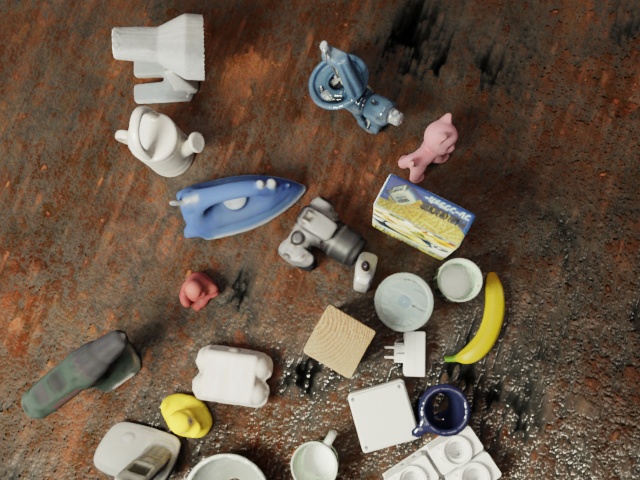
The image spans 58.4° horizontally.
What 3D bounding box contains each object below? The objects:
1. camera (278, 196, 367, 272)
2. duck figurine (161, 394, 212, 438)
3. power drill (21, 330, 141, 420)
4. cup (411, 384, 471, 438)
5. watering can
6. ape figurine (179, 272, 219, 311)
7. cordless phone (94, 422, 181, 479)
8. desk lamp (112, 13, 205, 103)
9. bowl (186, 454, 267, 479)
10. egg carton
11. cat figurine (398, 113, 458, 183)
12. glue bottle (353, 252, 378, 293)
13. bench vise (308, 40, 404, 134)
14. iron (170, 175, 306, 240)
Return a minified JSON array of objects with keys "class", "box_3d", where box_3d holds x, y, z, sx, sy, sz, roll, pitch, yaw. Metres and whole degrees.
[{"class":"camera","box_3d":[0.010,0.004,1.104,0.136,0.101,0.143,33,85,8]},{"class":"duck figurine","box_3d":[-0.261,0.338,1.084,0.104,0.086,0.077,33,86,8]},{"class":"power drill","box_3d":[-0.413,0.236,1.047,0.229,0.208,0.075,-36,81,-1]},{"class":"cup","box_3d":[0.213,0.315,1.050,0.118,0.095,0.091,-40,81,-2]},{"class":"watering can","box_3d":[-0.311,-0.196,1.107,0.173,0.194,0.101,-14,81,2]},{"class":"ape figurine","box_3d":[-0.239,0.098,1.113,0.077,0.092,0.076,-4,82,4]},{"class":"cordless phone","box_3d":[-0.345,0.399,1.031,0.147,0.185,0.094,12,83,6]},{"class":"desk lamp","box_3d":[-0.300,-0.351,1.118,0.203,0.213,0.118,-4,82,4]},{"class":"bowl","box_3d":[-0.167,0.476,1.064,0.167,0.075,0.167,-1,82,4]},{"class":"egg carton","box_3d":[-0.166,0.259,1.097,0.150,0.069,0.107,6,82,5]},{"class":"cat figurine","box_3d":[0.215,-0.180,1.107,0.128,0.118,0.067,-41,81,-2]},{"class":"glue bottle","box_3d":[0.083,0.056,1.055,0.037,0.173,0.078,13,83,6]},{"class":"bench vise","box_3d":[0.069,-0.299,1.082,0.207,0.220,0.121,15,83,6]},{"class":"iron","box_3d":[-0.158,-0.085,1.108,0.258,0.141,0.118,-15,81,2]}]
